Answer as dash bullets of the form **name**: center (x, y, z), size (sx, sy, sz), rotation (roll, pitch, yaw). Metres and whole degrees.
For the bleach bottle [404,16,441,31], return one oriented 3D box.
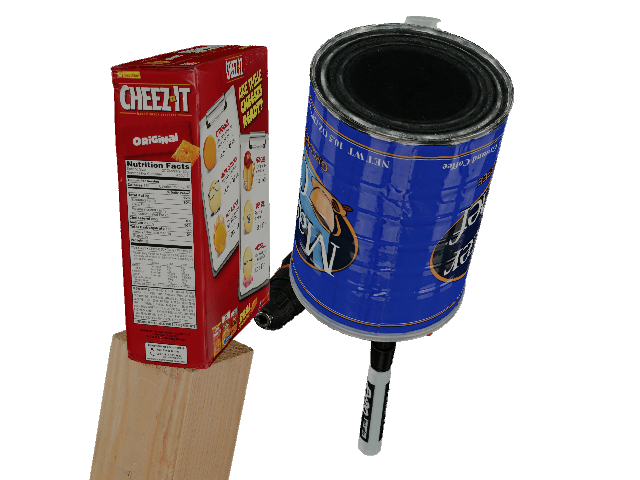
- **bleach bottle**: center (0.067, -0.068, 0.928), size (0.102, 0.251, 0.068), rotation (7, 19, 5)

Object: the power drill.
- **power drill**: center (0.039, 0.052, 1.143), size (0.188, 0.057, 0.184), rotation (9, 29, 22)

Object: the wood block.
- **wood block**: center (-0.135, 0.182, 0.926), size (0.090, 0.206, 0.090), rotation (20, 18, 27)

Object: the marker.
- **marker**: center (0.043, 0.120, 0.825), size (0.020, 0.121, 0.020), rotation (3, 38, -2)

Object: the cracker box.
- **cracker box**: center (-0.092, -0.032, 0.800), size (0.072, 0.214, 0.164), rotation (3, 15, 13)

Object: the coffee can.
- **coffee can**: center (0.039, -0.029, 0.574), size (0.102, 0.140, 0.103), rotation (4, 43, -4)
